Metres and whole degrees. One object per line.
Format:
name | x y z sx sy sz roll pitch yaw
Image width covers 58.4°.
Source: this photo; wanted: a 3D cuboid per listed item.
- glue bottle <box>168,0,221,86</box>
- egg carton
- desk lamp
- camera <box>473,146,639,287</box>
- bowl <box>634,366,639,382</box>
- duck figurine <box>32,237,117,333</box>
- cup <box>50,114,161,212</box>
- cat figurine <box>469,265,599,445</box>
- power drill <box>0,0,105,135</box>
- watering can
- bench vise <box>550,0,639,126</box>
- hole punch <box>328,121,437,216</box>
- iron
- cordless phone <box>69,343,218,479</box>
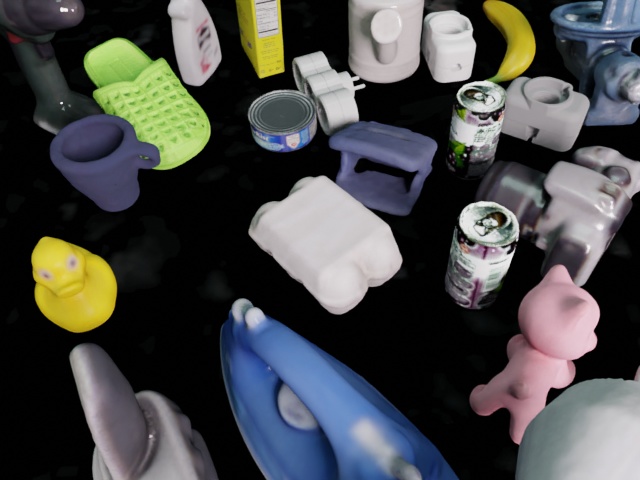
glue bottle | -0.174 -0.297 0.761 0.037 0.173 0.078 11 53 12
egg carton | 0.005 0.002 0.581 0.107 0.069 0.150 -37 58 -23
desk lamp | 0.122 0.198 0.327 0.203 0.214 0.117 -33 57 -20
camera | 0.239 -0.046 0.583 0.136 0.101 0.143 29 59 24
bowl | 0.316 0.156 0.437 0.167 0.075 0.167 -2 52 2
duck figurine | -0.252 0.030 0.564 0.078 0.086 0.104 -28 55 -17
cup | -0.226 -0.078 0.642 0.117 0.095 0.091 5 52 8
cat figurine | 0.184 0.088 0.471 0.067 0.118 0.128 29 59 24
power drill | -0.334 -0.226 0.693 0.229 0.209 0.076 26 58 22
watering can | 0.088 -0.307 0.739 0.101 0.194 0.172 -16 53 -9
bench vise | 0.357 -0.258 0.666 0.121 0.220 0.207 -16 53 -9
hole punch | 0.070 -0.097 0.641 0.108 0.091 0.101 18 55 17
iron | -0.013 0.119 0.444 0.119 0.141 0.257 -37 58 -22
cordless phone | -0.126 0.162 0.389 0.094 0.185 0.147 -27 55 -17
